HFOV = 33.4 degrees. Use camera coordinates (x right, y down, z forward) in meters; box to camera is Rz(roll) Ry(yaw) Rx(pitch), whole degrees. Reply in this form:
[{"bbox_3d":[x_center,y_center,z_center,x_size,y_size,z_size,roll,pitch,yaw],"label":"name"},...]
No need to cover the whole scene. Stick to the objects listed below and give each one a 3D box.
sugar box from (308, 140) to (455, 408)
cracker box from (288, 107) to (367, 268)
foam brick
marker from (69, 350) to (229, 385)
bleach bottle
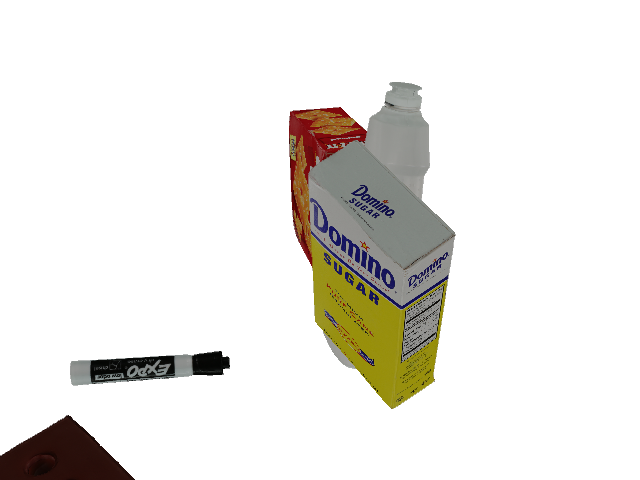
[{"bbox_3d":[0.035,0.027,0.682,0.048,0.093,0.176,-34,-30,-18],"label":"sugar box"},{"bbox_3d":[0.016,-0.046,1.172,0.072,0.164,0.214,-6,19,-9],"label":"cracker box"},{"bbox_3d":[-0.110,0.129,0.482,0.052,0.051,0.078,-31,44,-31],"label":"foam brick"},{"bbox_3d":[-0.130,0.098,0.821,0.121,0.020,0.020,-4,0,-4],"label":"marker"},{"bbox_3d":[0.055,-0.016,0.949,0.068,0.251,0.102,3,19,-13],"label":"bleach bottle"}]
